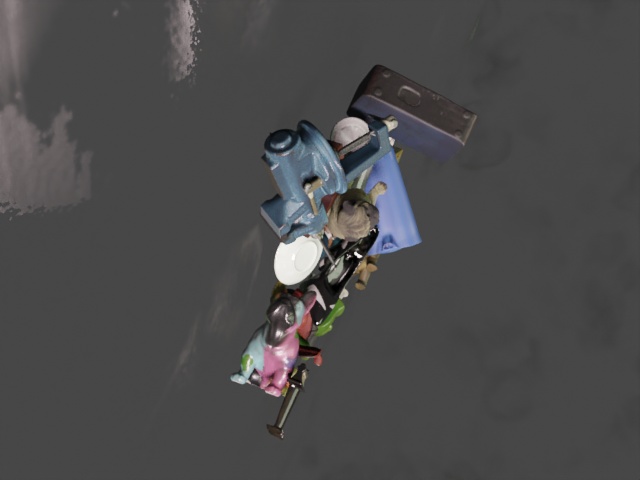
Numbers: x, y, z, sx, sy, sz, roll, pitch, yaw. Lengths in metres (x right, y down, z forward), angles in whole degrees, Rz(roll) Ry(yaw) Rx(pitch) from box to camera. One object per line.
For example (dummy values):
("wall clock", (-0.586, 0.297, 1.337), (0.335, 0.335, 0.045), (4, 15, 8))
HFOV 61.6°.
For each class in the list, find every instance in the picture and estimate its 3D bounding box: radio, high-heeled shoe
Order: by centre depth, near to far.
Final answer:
("radio", (0.176, -0.241, 1.040), (0.131, 0.230, 0.073), (142, -29, -78))
("high-heeled shoe", (0.057, 0.070, 1.141), (0.086, 0.145, 0.249), (48, 35, -34))

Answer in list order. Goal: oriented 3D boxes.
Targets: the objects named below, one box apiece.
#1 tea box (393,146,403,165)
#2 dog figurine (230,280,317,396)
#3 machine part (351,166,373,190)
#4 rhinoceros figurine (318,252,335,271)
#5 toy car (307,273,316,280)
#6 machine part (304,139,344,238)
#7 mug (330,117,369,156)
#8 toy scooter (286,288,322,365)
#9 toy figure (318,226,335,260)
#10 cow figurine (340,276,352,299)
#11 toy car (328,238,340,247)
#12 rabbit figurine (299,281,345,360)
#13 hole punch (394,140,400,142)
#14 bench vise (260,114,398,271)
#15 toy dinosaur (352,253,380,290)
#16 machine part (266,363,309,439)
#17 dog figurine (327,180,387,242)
("tea box", (0.180, -0.219, 1.544), (0.169, 0.068, 0.098), (-40, 151, -68))
("dog figurine", (-0.079, 0.195, 1.075), (0.191, 0.109, 0.219), (64, 47, -73))
("machine part", (0.077, -0.165, 1.161), (0.079, 0.079, 0.243), (-35, 145, -69))
("rhinoceros figurine", (0.044, 0.058, 1.441), (0.112, 0.073, 0.190), (-47, 176, 1))
("toy car", (0.007, 0.129, 1.404), (0.056, 0.074, 0.201), (-65, 168, -9))
("machine part", (-0.013, -0.094, 0.953), (0.179, 0.056, 0.179), (-60, 166, -27))
("mug", (0.058, -0.178, 1.057), (0.107, 0.081, 0.109), (-19, 126, -86))
("toy scooter", (-0.044, 0.201, 1.162), (0.075, 0.135, 0.183), (-26, 136, -70))
("toy figure", (-0.001, -0.005, 1.167), (0.154, 0.058, 0.064), (-56, 170, -62))
("cow figurine", (0.039, 0.166, 1.630), (0.098, 0.068, 0.167), (-45, 152, -49))
("toy car", (0.067, -0.025, 1.325), (0.161, 0.103, 0.109), (18, 94, -80))
("rabbit figurine", (-0.030, 0.208, 1.297), (0.170, 0.121, 0.159), (121, -7, -57))
("hole punch", (0.178, -0.296, 1.263), (0.092, 0.142, 0.116), (102, 2, -48))
("bench vise", (0.019, -0.099, 0.800), (0.241, 0.129, 0.223), (-34, 132, -10))
("toy dinosaur", (0.137, 0.055, 1.713), (0.198, 0.105, 0.471), (-59, -178, -27))
("machine part", (-0.057, 0.300, 1.007), (0.084, 0.039, 0.139), (93, 22, -69))
("dog figurine", (0.055, -0.033, 1.065), (0.191, 0.121, 0.172), (-69, 173, -55))
